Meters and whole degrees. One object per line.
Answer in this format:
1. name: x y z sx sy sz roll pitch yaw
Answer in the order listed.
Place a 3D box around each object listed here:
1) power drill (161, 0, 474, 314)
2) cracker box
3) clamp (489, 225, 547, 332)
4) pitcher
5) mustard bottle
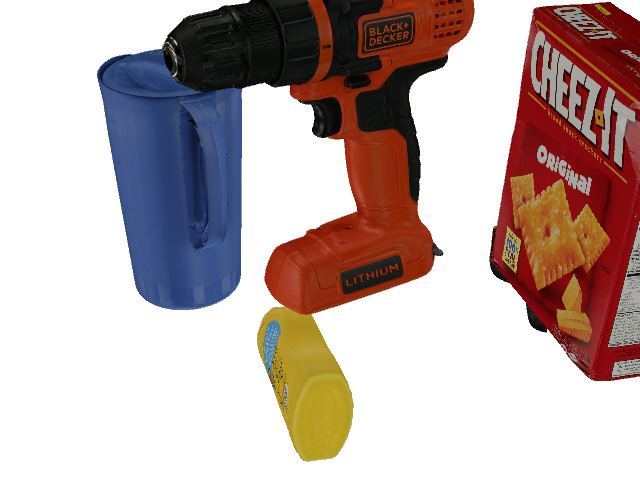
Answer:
1. power drill: 0.004 -0.054 0.605 0.184 0.188 0.057 -16 33 -25
2. cracker box: 0.193 -0.035 0.741 0.072 0.214 0.164 -7 34 -16
3. clamp: 0.232 0.029 1.059 0.120 0.039 0.171 -7 31 -14
4. pitcher: -0.131 -0.053 1.021 0.145 0.243 0.149 8 31 15
5. mustard bottle: -0.022 0.118 1.020 0.058 0.096 0.192 -5 27 -14
